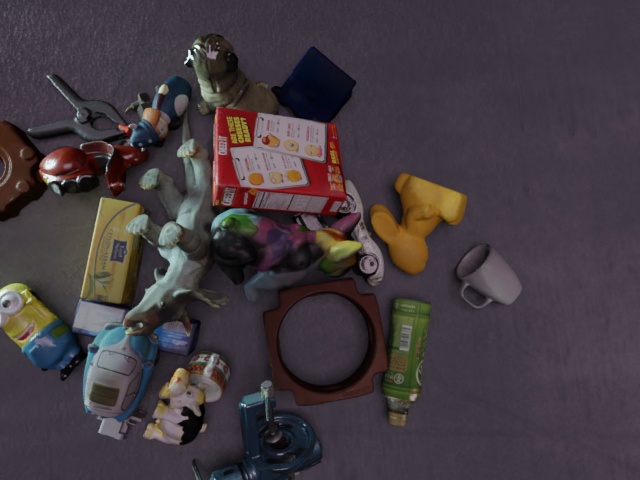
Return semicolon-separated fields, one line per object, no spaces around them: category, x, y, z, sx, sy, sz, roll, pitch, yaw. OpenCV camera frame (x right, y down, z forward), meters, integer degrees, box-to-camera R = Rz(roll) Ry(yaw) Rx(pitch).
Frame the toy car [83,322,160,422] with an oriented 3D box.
toy car;-0.326;0.217;0.846;0.109;0.103;0.161;20;94;-5

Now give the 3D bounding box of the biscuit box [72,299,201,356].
biscuit box;-0.312;0.149;0.926;0.203;0.063;0.059;13;84;-5

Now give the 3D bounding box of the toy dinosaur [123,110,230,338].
toy dinosaur;-0.212;-0.029;0.911;0.131;0.192;0.405;-6;52;20

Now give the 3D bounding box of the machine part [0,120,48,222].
machine part;-0.568;-0.121;0.928;0.179;0.056;0.179;0;85;-4

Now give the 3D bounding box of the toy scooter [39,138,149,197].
toy scooter;-0.382;-0.114;0.910;0.184;0.075;0.135;-15;44;-10

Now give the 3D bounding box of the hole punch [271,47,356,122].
hole punch;-0.006;-0.274;0.983;0.142;0.092;0.116;38;86;-5

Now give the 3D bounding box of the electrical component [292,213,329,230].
electrical component;-0.002;-0.003;0.966;0.048;0.075;0.119;-28;92;-6

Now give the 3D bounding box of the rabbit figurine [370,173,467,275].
rabbit figurine;0.169;-0.025;0.968;0.162;0.122;0.173;16;103;-2

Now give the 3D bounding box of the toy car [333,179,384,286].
toy car;0.068;-0.011;0.971;0.056;0.073;0.201;-22;87;-7

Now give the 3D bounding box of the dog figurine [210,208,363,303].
dog figurine;-0.041;0.003;0.862;0.219;0.108;0.191;-20;130;17

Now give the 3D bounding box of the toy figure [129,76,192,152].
toy figure;-0.272;-0.215;0.920;0.064;0.058;0.154;46;52;-37

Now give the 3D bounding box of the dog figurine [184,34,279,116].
dog figurine;-0.137;-0.254;0.915;0.172;0.190;0.121;20;84;-5

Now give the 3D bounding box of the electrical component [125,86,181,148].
electrical component;-0.300;-0.220;0.971;0.078;0.045;0.102;-28;91;-36

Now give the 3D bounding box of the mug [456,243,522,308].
mug;0.311;0.079;0.987;0.107;0.081;0.109;38;77;-11

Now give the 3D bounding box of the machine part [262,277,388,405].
machine part;0.009;0.174;0.940;0.201;0.087;0.201;-9;84;-6

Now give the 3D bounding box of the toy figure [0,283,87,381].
toy figure;-0.474;0.152;0.902;0.180;0.089;0.082;46;68;-9

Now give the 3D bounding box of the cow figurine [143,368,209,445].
cow figurine;-0.223;0.279;0.882;0.098;0.167;0.068;24;40;-9

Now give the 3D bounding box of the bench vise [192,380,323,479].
bench vise;-0.102;0.335;0.882;0.224;0.129;0.240;-8;118;-14

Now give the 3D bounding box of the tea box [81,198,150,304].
tea box;-0.346;0.021;0.917;0.068;0.098;0.169;10;82;-5
